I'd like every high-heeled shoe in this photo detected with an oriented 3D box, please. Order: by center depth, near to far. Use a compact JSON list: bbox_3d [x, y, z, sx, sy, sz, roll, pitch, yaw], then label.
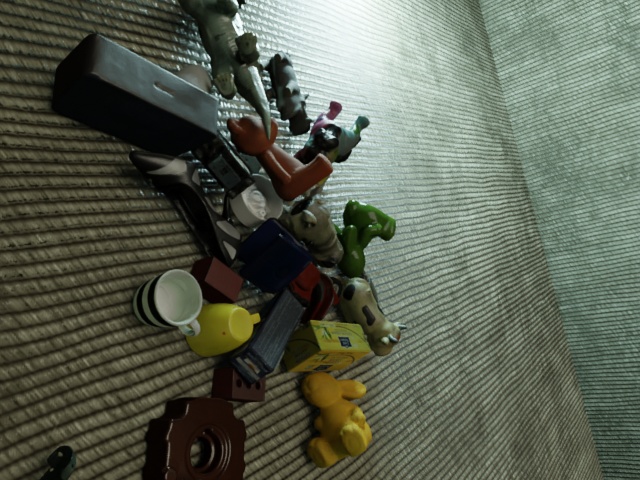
[{"bbox_3d":[-0.224,-0.043,0.896,0.248,0.086,0.145,25,60,-49],"label":"high-heeled shoe"}]

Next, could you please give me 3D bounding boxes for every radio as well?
[{"bbox_3d":[-0.284,-0.211,0.838,0.229,0.131,0.073,22,60,-47],"label":"radio"}]

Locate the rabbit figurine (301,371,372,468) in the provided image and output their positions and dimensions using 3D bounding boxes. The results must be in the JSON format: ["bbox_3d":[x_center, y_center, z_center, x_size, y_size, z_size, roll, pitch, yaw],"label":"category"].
[{"bbox_3d":[0.033,0.335,1.072,0.173,0.122,0.162,57,33,8],"label":"rabbit figurine"}]

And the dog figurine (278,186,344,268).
[{"bbox_3d":[0.000,-0.006,1.106,0.190,0.121,0.172,54,11,-23],"label":"dog figurine"}]

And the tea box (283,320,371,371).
[{"bbox_3d":[0.012,0.215,1.083,0.169,0.098,0.068,12,47,-48],"label":"tea box"}]

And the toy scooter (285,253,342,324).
[{"bbox_3d":[-0.024,0.111,1.109,0.183,0.075,0.135,42,54,-38],"label":"toy scooter"}]

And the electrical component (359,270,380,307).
[{"bbox_3d":[0.110,0.126,1.302,0.078,0.045,0.102,-86,152,-71],"label":"electrical component"}]

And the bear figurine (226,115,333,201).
[{"bbox_3d":[-0.080,-0.176,1.033,0.195,0.132,0.120,55,5,-6],"label":"bear figurine"}]

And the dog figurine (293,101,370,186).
[{"bbox_3d":[0.008,-0.197,1.194,0.108,0.191,0.219,34,56,-1],"label":"dog figurine"}]

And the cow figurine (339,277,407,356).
[{"bbox_3d":[0.111,0.174,1.214,0.085,0.127,0.194,-37,104,-48],"label":"cow figurine"}]

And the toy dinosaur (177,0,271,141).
[{"bbox_3d":[-0.172,-0.373,1.015,0.192,0.131,0.404,-62,135,-80],"label":"toy dinosaur"}]

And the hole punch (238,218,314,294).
[{"bbox_3d":[-0.083,0.039,0.995,0.115,0.142,0.092,44,6,-24],"label":"hole punch"}]

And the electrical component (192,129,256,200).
[{"bbox_3d":[-0.174,-0.140,0.965,0.114,0.058,0.134,50,5,-25],"label":"electrical component"}]

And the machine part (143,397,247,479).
[{"bbox_3d":[-0.187,0.327,0.831,0.179,0.056,0.179,24,59,-47],"label":"machine part"}]

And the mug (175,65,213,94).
[{"bbox_3d":[-0.227,-0.265,0.975,0.109,0.081,0.107,42,36,-26],"label":"mug"}]

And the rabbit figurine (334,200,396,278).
[{"bbox_3d":[0.089,0.002,1.259,0.159,0.121,0.170,37,65,-48],"label":"rabbit figurine"}]

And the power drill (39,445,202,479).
[{"bbox_3d":[-0.271,0.351,0.674,0.232,0.086,0.207,-49,120,-30],"label":"power drill"}]

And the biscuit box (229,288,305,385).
[{"bbox_3d":[-0.089,0.167,0.965,0.062,0.059,0.203,48,27,-8],"label":"biscuit box"}]

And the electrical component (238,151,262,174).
[{"bbox_3d":[-0.147,-0.161,1.088,0.063,0.021,0.094,47,45,-31],"label":"electrical component"}]

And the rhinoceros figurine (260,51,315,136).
[{"bbox_3d":[-0.074,-0.327,1.209,0.112,0.073,0.190,-18,89,-65],"label":"rhinoceros figurine"}]
